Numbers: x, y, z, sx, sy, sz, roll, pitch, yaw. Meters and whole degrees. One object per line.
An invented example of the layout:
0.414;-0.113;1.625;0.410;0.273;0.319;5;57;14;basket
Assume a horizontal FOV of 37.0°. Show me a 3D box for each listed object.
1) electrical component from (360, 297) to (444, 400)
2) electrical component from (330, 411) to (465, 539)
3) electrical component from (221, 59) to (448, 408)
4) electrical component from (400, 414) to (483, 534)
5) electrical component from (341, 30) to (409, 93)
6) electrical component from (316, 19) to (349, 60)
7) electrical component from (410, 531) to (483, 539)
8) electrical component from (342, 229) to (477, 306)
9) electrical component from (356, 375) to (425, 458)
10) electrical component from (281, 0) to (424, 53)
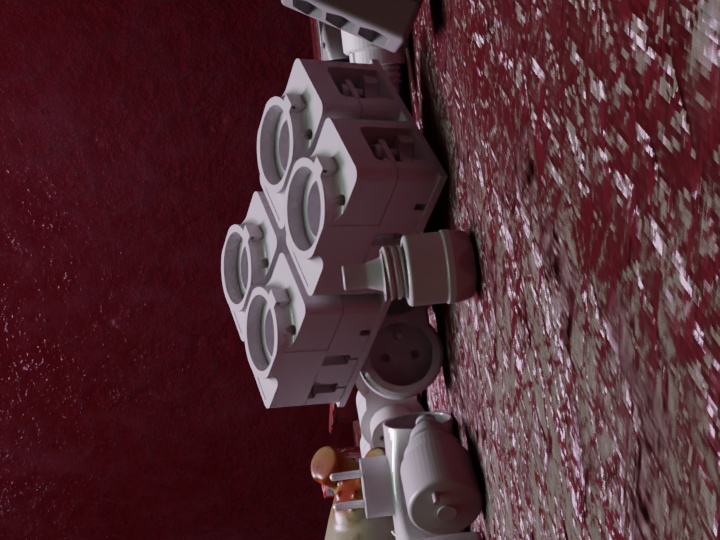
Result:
0.020;0.015;0.698;0.073;0.052;0.138;99;165;-80;electrical component
0.022;0.132;0.661;0.043;0.079;0.077;-128;32;-84;electrical component
-0.027;-0.017;0.631;0.105;0.060;0.186;64;145;40;electrical component
0.042;0.109;0.591;0.078;0.040;0.040;-101;5;-58;electrical component
0.010;-0.134;0.652;0.040;0.040;0.078;-118;21;-83;electrical component
-0.014;-0.196;0.939;0.079;0.044;0.077;91;172;-68;electrical component
0.050;0.198;0.574;0.075;0.047;0.083;-103;7;-67;electrical component
0.022;0.000;0.503;0.035;0.061;0.035;174;90;-88;electrical component
0.026;0.118;0.827;0.073;0.052;0.138;-103;7;-63;electrical component
0.005;-0.157;0.526;0.047;0.066;0.076;-128;60;-85;electrical component
